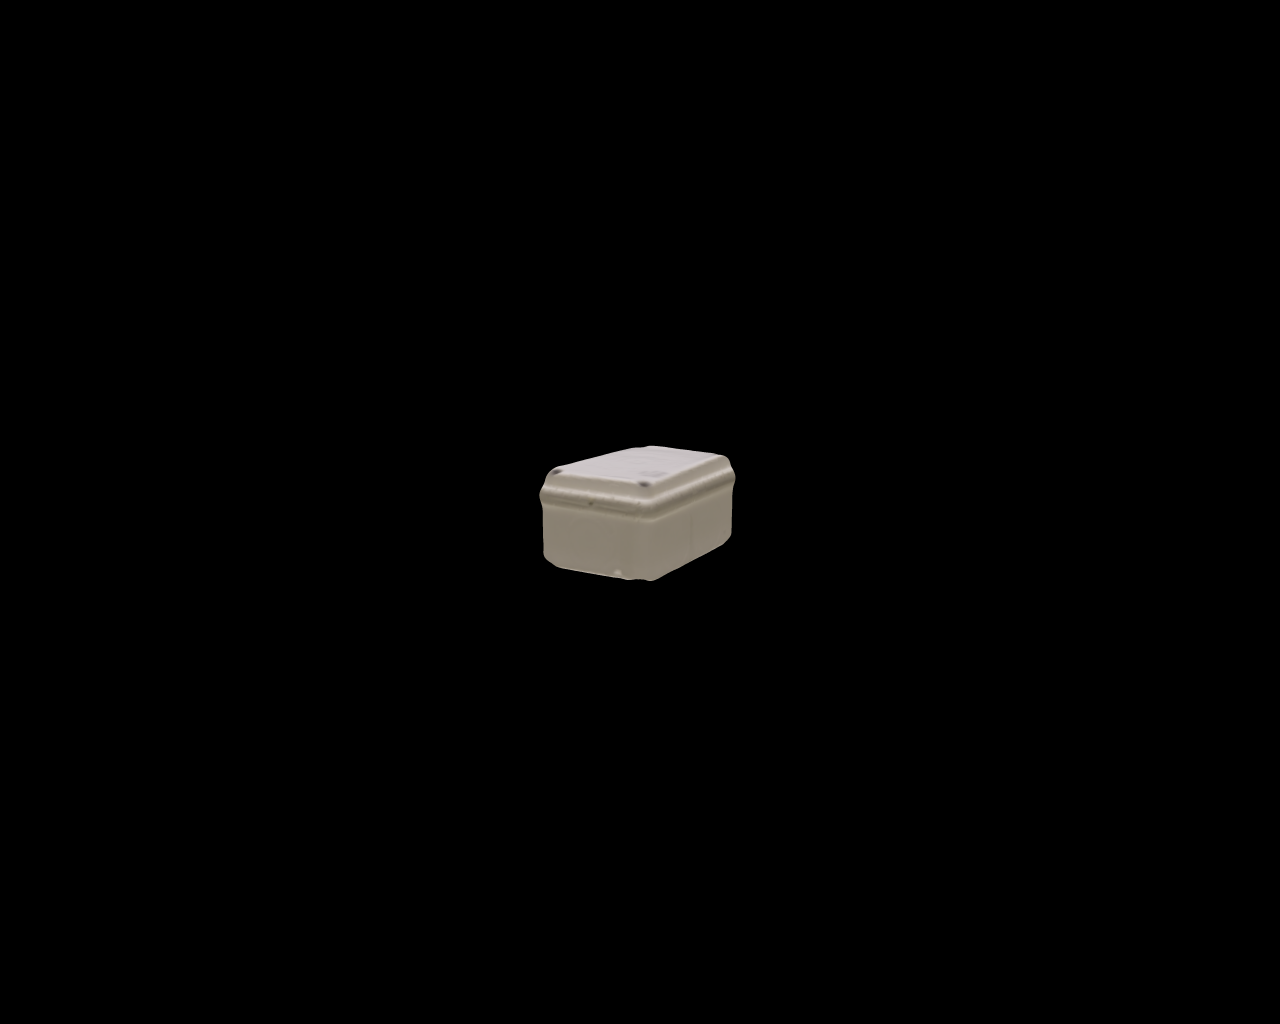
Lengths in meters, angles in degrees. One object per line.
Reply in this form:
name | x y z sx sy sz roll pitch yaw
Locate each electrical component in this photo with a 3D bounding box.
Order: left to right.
electrical component | 0.001 -0.003 0.650 0.078 0.057 0.113 8 16 31
